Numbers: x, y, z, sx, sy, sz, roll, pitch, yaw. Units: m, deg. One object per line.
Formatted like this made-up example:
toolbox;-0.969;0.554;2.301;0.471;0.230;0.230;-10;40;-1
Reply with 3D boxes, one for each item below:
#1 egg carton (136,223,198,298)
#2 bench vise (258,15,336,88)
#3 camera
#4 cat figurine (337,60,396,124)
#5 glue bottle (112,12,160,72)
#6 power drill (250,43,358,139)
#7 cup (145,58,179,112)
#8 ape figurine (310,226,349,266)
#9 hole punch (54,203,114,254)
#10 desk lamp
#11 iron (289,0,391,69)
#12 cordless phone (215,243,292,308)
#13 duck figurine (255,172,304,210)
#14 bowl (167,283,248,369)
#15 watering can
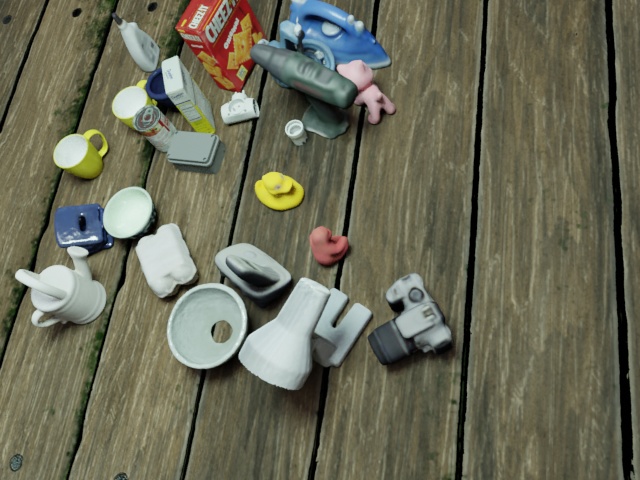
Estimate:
egg carton;-0.322;0.043;1.206;0.107;0.069;0.150;-32;64;2
bench vise;-0.065;-0.388;1.218;0.206;0.220;0.121;13;73;21
camera;0.146;0.148;1.009;0.137;0.101;0.143;-29;64;4
cat figurine;0.095;-0.325;1.203;0.067;0.118;0.127;-37;63;0
glue bottle;-0.454;-0.493;1.401;0.037;0.173;0.078;0;69;17
power drill;-0.020;-0.303;1.177;0.229;0.209;0.076;24;77;24
cup;-0.348;-0.361;1.361;0.091;0.095;0.118;3;70;18
ape figurine;0.010;0.004;1.111;0.077;0.092;0.076;30;80;25
hole punch;-0.528;-0.030;1.283;0.101;0.091;0.108;-20;65;8
desk lamp;-0.024;0.159;0.991;0.117;0.214;0.203;30;80;25
iron;0.035;-0.469;1.265;0.257;0.142;0.119;26;78;24
cordless phone;-0.146;0.046;1.088;0.147;0.185;0.094;32;81;25
duck figurine;-0.093;-0.111;1.191;0.104;0.086;0.077;11;72;20
bowl;-0.207;0.173;1.117;0.167;0.075;0.167;-6;67;14
watering can;-0.537;0.096;1.178;0.100;0.194;0.173;4;70;18
